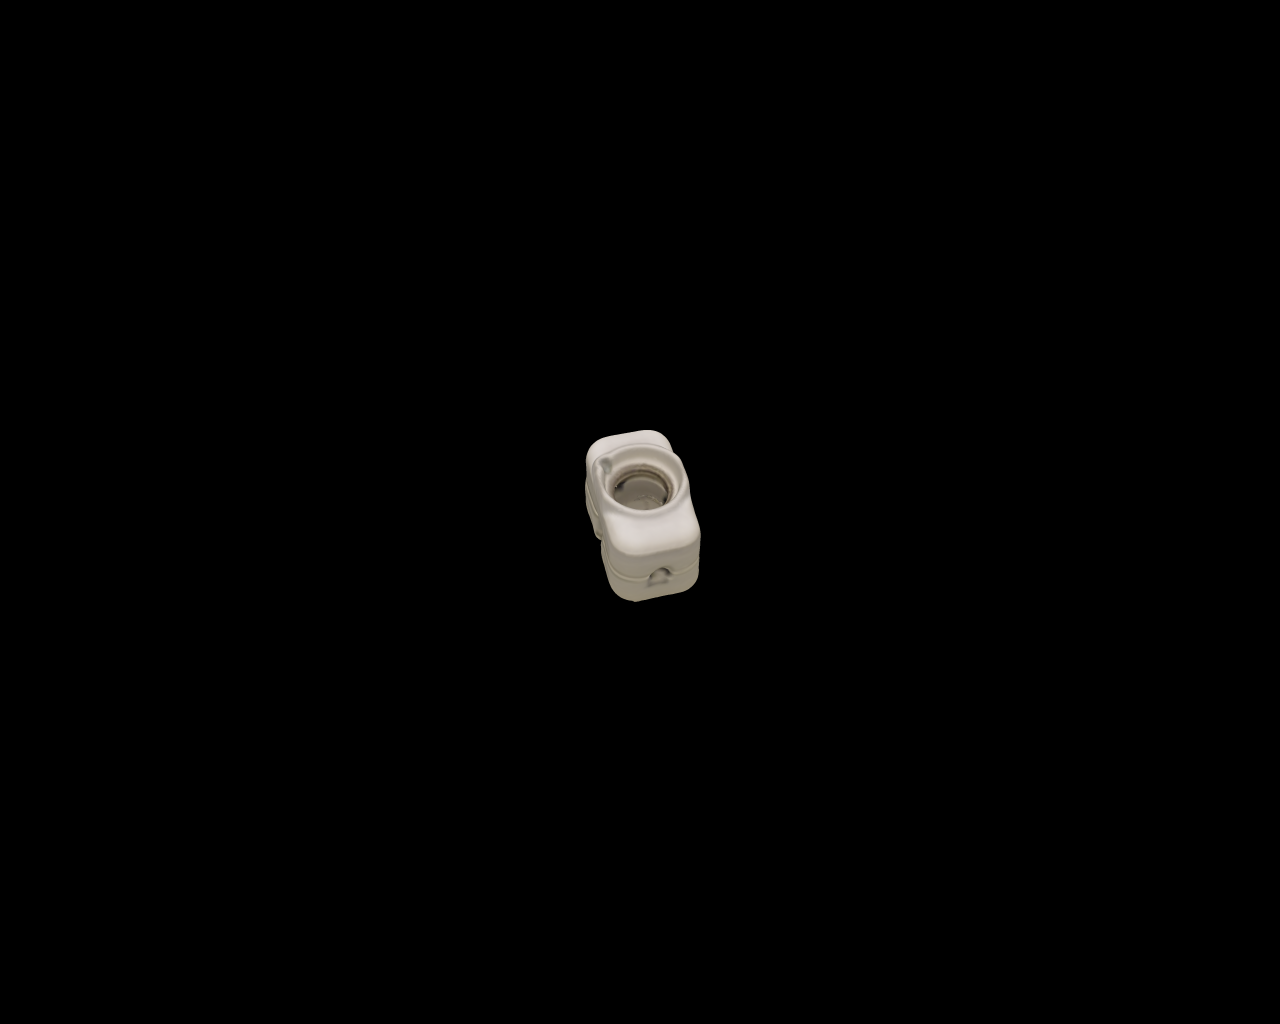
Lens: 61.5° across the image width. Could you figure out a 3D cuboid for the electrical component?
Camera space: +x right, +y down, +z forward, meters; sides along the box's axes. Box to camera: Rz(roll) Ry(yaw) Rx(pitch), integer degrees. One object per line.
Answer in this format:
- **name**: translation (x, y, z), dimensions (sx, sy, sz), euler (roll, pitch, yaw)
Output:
- **electrical component**: translation (0.001, -0.003, 0.650), dimensions (0.054, 0.095, 0.059), euler (-11, -39, -9)
